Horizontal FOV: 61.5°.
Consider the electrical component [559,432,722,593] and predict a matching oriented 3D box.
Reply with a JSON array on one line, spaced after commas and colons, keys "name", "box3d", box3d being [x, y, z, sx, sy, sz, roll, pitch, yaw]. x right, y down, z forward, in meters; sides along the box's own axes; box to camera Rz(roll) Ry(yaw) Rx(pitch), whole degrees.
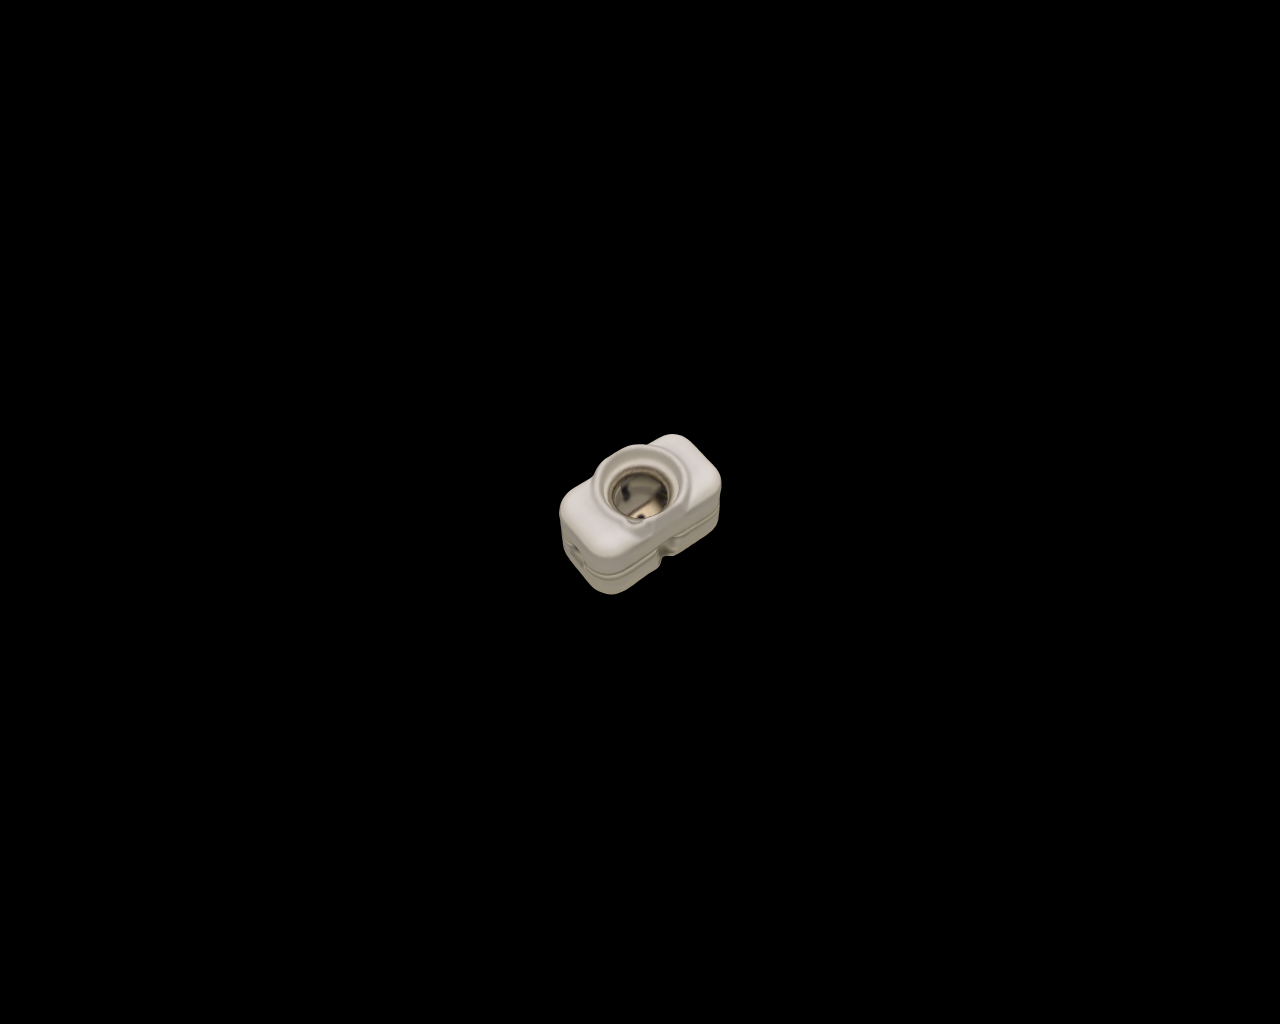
[{"name": "electrical component", "box3d": [0.001, -0.003, 0.650, 0.095, 0.054, 0.059, -32, -26, -18]}]
